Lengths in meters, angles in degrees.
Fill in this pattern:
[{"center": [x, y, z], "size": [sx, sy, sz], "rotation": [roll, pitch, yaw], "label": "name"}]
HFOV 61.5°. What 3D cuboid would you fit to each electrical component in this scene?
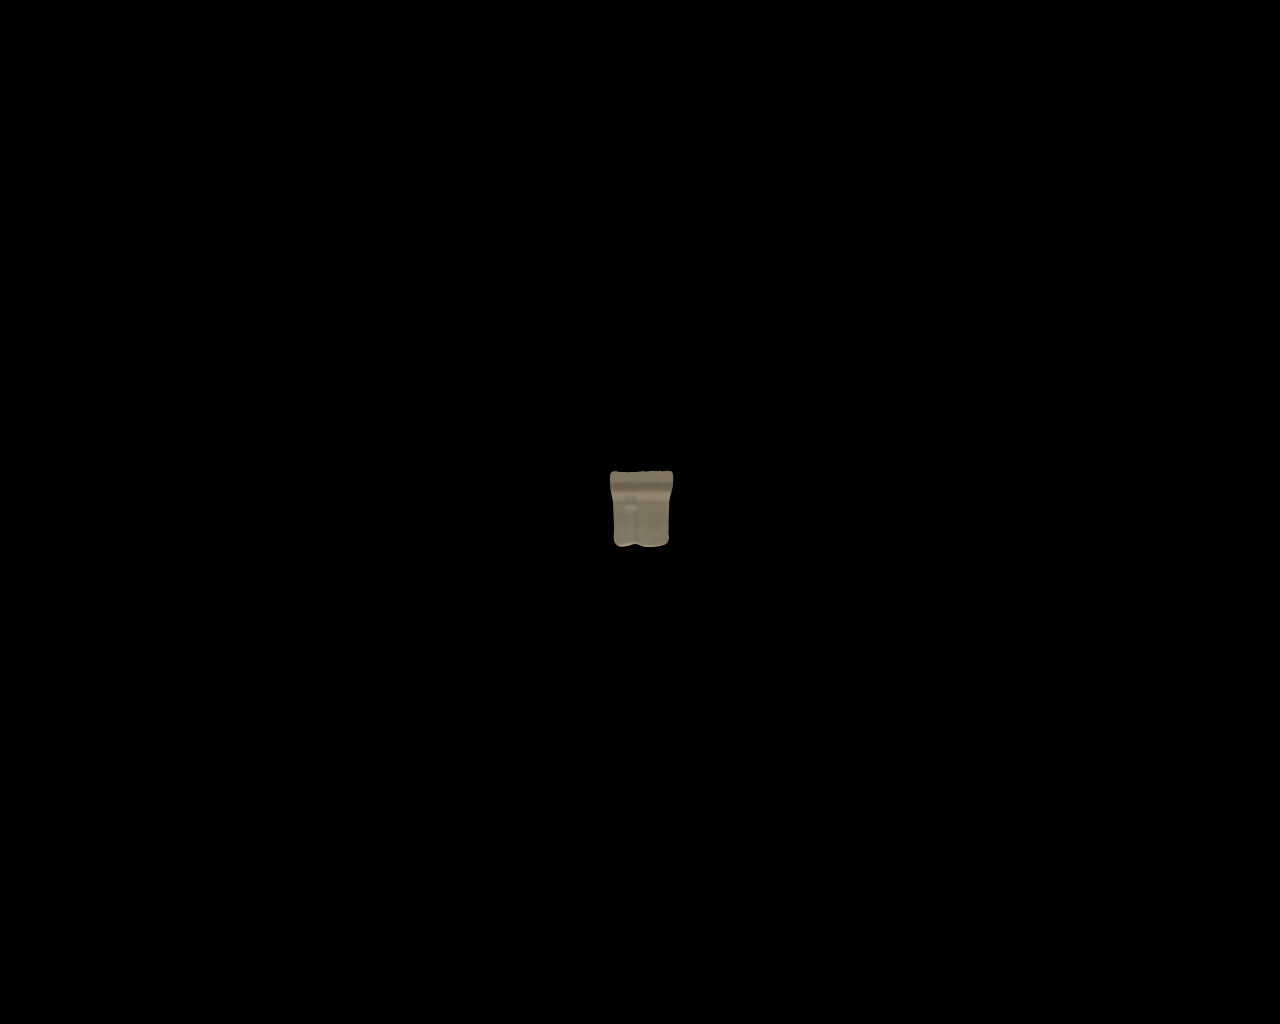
[{"center": [0.001, -0.003, 0.650], "size": [0.040, 0.046, 0.040], "rotation": [0, 0, 0], "label": "electrical component"}]
